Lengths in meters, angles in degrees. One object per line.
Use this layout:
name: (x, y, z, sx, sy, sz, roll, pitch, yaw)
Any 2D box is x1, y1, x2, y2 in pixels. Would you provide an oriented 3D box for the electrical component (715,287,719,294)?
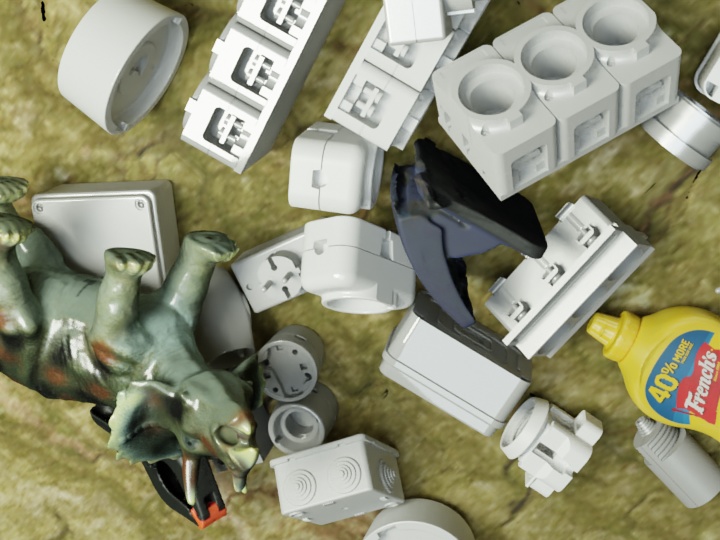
electrical component: (0.312, 0.008, 0.825, 0.074, 0.052, 0.138, -29, 100, 18)

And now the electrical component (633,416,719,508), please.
electrical component: (0.258, 0.152, 0.886, 0.043, 0.043, 0.081, -42, 96, 19)

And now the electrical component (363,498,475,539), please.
electrical component: (0.052, 0.253, 0.948, 0.108, 0.060, 0.108, 3, 108, 10)

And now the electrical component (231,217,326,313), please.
electrical component: (-0.061, 0.001, 0.881, 0.083, 0.075, 0.047, -23, 102, 16)

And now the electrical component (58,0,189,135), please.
electrical component: (-0.190, -0.167, 0.837, 0.060, 0.108, 0.108, 33, 110, 6)

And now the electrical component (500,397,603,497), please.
electrical component: (0.154, 0.142, 0.895, 0.057, 0.058, 0.078, 34, 111, -4)

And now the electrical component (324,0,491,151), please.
electrical component: (0.043, -0.170, 0.799, 0.062, 0.089, 0.150, 31, 110, 0)

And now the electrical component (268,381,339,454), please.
electrical component: (-0.050, 0.129, 0.934, 0.055, 0.047, 0.055, 3, 108, 10)

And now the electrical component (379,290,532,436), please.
electrical component: (0.078, 0.076, 0.877, 0.113, 0.078, 0.057, 31, 107, 0)

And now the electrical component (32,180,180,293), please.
electrical component: (-0.212, -0.018, 0.913, 0.109, 0.056, 0.108, -1, 107, 11)

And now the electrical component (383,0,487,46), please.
electrical component: (0.056, -0.188, 0.716, 0.077, 0.047, 0.065, -4, 107, 12)

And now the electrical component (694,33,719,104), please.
electrical component: (0.309, -0.139, 0.776, 0.113, 0.057, 0.078, 28, 110, 1)

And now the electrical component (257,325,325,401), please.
electrical component: (-0.059, 0.078, 0.920, 0.055, 0.047, 0.055, 3, 108, 10)

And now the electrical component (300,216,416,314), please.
electrical component: (0.000, 0.000, 0.849, 0.054, 0.095, 0.059, -9, 71, 40)

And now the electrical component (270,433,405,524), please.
electrical component: (-0.017, 0.181, 0.918, 0.100, 0.100, 0.048, -19, 65, 16)

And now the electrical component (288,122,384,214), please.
electrical component: (-0.015, -0.080, 0.836, 0.059, 0.095, 0.053, 8, 109, 8)

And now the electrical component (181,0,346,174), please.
electrical component: (-0.075, -0.161, 0.824, 0.062, 0.089, 0.150, 29, 110, 0)

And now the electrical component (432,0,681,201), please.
electrical component: (0.138, -0.131, 0.758, 0.150, 0.061, 0.089, -29, 57, -6)

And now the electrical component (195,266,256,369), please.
electrical component: (-0.127, 0.049, 0.919, 0.079, 0.044, 0.077, -52, 55, 54)

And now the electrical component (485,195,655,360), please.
electrical component: (0.161, 0.005, 0.843, 0.121, 0.079, 0.063, -50, 64, 20)
